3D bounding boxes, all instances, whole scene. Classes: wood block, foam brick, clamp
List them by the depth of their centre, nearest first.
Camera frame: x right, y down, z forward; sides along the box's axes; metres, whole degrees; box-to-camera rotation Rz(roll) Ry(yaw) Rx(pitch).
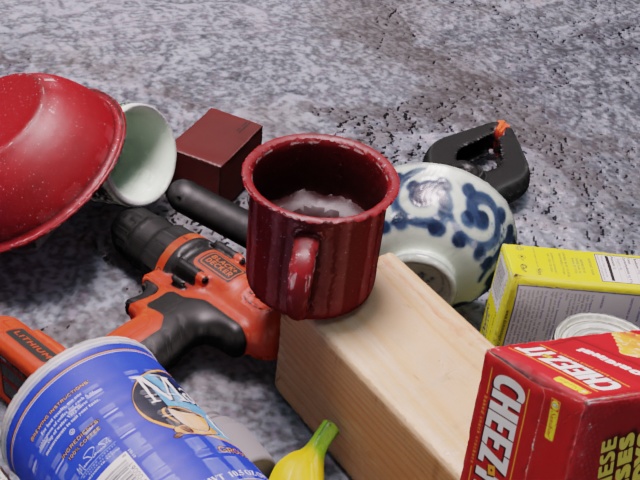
[{"bbox_3d":[0.066,0.110,0.649,0.090,0.091,0.206,-19,44,-29],"label":"wood block"},{"bbox_3d":[-0.033,0.003,0.792,0.120,0.039,0.172,-4,36,-49],"label":"clamp"},{"bbox_3d":[-0.088,-0.066,0.889,0.053,0.051,0.078,21,39,16],"label":"foam brick"},{"bbox_3d":[0.112,-0.046,0.909,0.165,0.036,0.209,16,39,14],"label":"clamp"}]

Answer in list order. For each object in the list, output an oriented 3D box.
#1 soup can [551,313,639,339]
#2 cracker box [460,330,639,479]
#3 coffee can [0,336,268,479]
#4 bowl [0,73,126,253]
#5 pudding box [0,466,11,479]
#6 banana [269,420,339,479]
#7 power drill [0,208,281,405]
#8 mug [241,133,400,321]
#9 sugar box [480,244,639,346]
[{"bbox_3d":[0.165,0.104,0.662,0.068,0.102,0.068,5,36,-4],"label":"soup can"},{"bbox_3d":[0.163,0.130,0.535,0.213,0.164,0.072,-1,17,-35],"label":"cracker box"},{"bbox_3d":[-0.095,0.133,0.579,0.102,0.103,0.140,-22,45,-33],"label":"coffee can"},{"bbox_3d":[-0.222,-0.068,0.764,0.162,0.055,0.162,-16,46,17],"label":"bowl"},{"bbox_3d":[-0.195,0.179,0.557,0.113,0.039,0.090,-21,45,-36],"label":"pudding box"},{"bbox_3d":[0.016,0.181,0.577,0.069,0.037,0.198,-35,47,0],"label":"banana"},{"bbox_3d":[-0.134,0.050,0.723,0.185,0.057,0.187,30,43,35],"label":"power drill"},{"bbox_3d":[-0.004,0.001,0.637,0.093,0.081,0.117,7,37,1],"label":"mug"},{"bbox_3d":[0.206,0.056,0.742,0.176,0.093,0.048,4,36,-5],"label":"sugar box"}]
